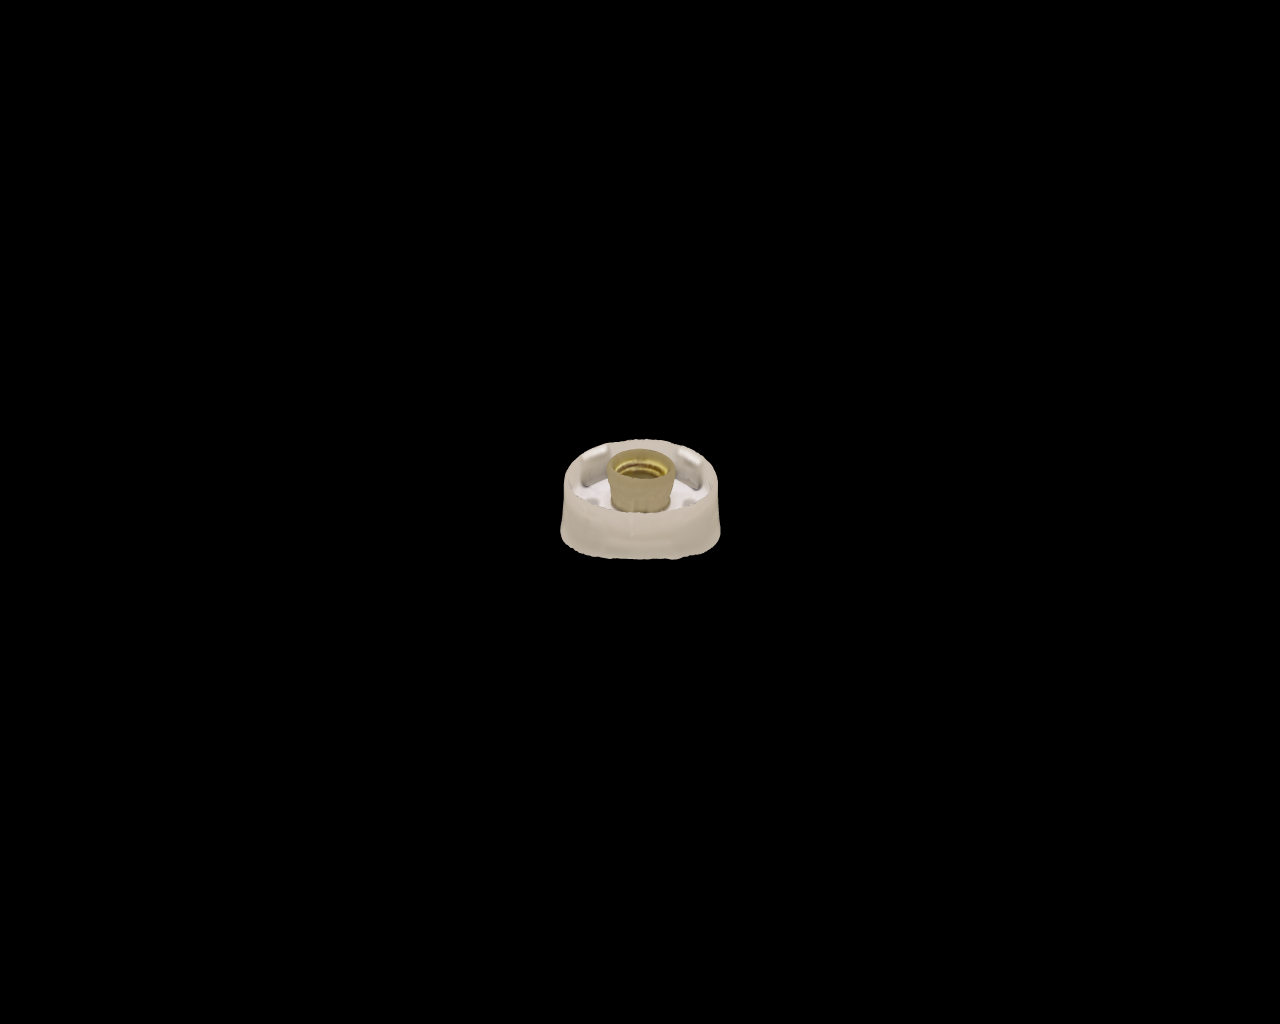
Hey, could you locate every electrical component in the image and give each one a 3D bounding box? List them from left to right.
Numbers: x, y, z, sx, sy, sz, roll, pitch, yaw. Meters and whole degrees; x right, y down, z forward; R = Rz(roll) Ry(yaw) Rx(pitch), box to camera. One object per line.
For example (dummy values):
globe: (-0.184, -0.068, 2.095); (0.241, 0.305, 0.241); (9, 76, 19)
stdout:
electrical component: (0.001, -0.003, 0.650); (0.099, 0.064, 0.099); (0, 33, 0)
